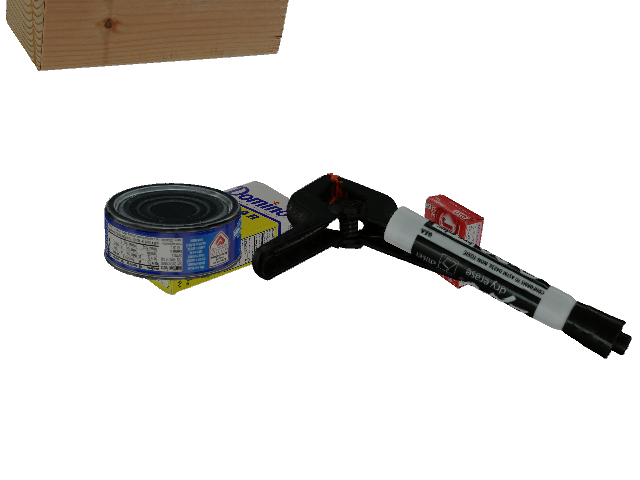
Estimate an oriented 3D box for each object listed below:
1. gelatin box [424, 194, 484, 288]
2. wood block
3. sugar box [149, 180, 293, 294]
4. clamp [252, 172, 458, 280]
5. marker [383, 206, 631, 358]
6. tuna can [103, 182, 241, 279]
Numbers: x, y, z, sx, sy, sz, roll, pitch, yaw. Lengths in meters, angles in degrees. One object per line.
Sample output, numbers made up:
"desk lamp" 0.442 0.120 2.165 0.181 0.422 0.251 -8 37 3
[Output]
"gelatin box" 0.152 0.000 1.251 0.030 0.089 0.073 -15 33 -30
"wood block" -0.135 -0.202 0.855 0.205 0.091 0.090 -10 42 -30
"sugar box" -0.105 -0.007 1.078 0.175 0.048 0.093 -24 39 -35
"clamp" 0.032 -0.011 0.867 0.164 0.036 0.210 4 19 -1
"marker" 0.085 0.019 0.489 0.121 0.020 0.020 29 9 18
"tuna can" -0.091 -0.007 0.663 0.086 0.034 0.086 3 22 -1
